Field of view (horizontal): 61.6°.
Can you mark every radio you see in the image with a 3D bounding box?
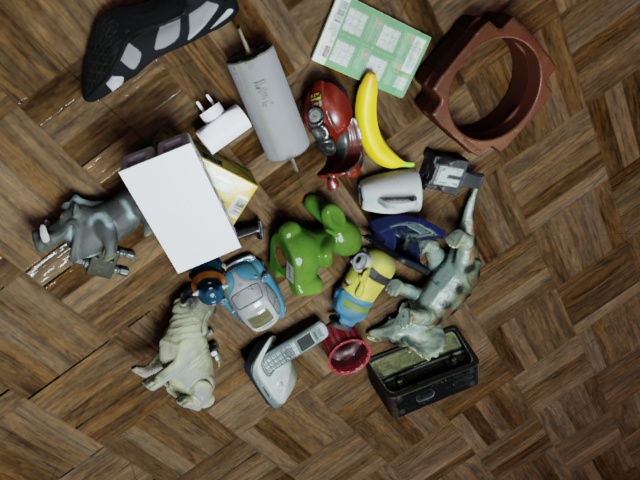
[{"bbox_3d":[0.231,0.291,1.197,0.230,0.131,0.073,-20,125,-6],"label":"radio"}]

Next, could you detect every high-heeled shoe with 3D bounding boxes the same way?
[{"bbox_3d":[-0.229,-0.280,0.769,0.249,0.086,0.145,-41,156,28],"label":"high-heeled shoe"}]

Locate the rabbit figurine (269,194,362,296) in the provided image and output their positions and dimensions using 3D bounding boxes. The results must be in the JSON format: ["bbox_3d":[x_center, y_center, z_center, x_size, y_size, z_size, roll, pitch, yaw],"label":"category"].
[{"bbox_3d":[-0.002,-0.003,0.980,0.170,0.121,0.158,-19,118,-29],"label":"rabbit figurine"}]

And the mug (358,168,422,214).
[{"bbox_3d":[0.126,-0.079,0.969,0.107,0.110,0.080,-6,124,-1],"label":"mug"}]

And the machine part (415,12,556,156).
[{"bbox_3d":[0.279,-0.265,0.920,0.201,0.087,0.201,30,106,-32],"label":"machine part"}]

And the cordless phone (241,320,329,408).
[{"bbox_3d":[-0.056,0.244,1.106,0.184,0.089,0.146,-29,124,-6],"label":"cordless phone"}]

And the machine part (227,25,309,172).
[{"bbox_3d":[-0.078,-0.211,0.835,0.079,0.079,0.242,-24,124,-4],"label":"machine part"}]

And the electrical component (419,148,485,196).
[{"bbox_3d":[0.247,-0.126,1.010,0.119,0.048,0.074,2,119,-20],"label":"electrical component"}]

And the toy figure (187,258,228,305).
[{"bbox_3d":[-0.188,0.067,0.913,0.064,0.155,0.057,-35,121,2],"label":"toy figure"}]

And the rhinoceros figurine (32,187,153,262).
[{"bbox_3d":[-0.350,-0.024,0.845,0.190,0.073,0.112,-25,110,-10],"label":"rhinoceros figurine"}]

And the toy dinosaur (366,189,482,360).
[{"bbox_3d":[0.255,0.089,1.104,0.192,0.131,0.404,29,102,-44],"label":"toy dinosaur"}]

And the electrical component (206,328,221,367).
[{"bbox_3d":[-0.242,0.225,1.051,0.102,0.045,0.078,-24,125,-4],"label":"electrical component"}]

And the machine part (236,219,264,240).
[{"bbox_3d":[-0.163,-0.004,0.935,0.139,0.084,0.039,-15,90,-24],"label":"machine part"}]

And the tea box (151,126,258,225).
[{"bbox_3d":[-0.199,-0.097,0.866,0.169,0.068,0.098,28,107,-28],"label":"tea box"}]

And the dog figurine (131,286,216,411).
[{"bbox_3d":[-0.224,0.197,0.988,0.172,0.121,0.190,45,73,-41],"label":"dog figurine"}]

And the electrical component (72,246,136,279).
[{"bbox_3d":[-0.367,0.032,0.912,0.094,0.021,0.063,16,112,-25],"label":"electrical component"}]

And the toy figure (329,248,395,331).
[{"bbox_3d":[0.081,0.097,1.066,0.089,0.082,0.180,10,111,-35],"label":"toy figure"}]

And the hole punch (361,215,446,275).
[{"bbox_3d":[0.159,-0.005,1.004,0.142,0.116,0.092,18,100,-48],"label":"hole punch"}]

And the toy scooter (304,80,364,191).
[{"bbox_3d":[0.020,-0.157,0.864,0.075,0.135,0.183,-5,131,26],"label":"toy scooter"}]

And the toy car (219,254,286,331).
[{"bbox_3d":[-0.124,0.116,0.995,0.109,0.103,0.161,-28,122,0],"label":"toy car"}]
